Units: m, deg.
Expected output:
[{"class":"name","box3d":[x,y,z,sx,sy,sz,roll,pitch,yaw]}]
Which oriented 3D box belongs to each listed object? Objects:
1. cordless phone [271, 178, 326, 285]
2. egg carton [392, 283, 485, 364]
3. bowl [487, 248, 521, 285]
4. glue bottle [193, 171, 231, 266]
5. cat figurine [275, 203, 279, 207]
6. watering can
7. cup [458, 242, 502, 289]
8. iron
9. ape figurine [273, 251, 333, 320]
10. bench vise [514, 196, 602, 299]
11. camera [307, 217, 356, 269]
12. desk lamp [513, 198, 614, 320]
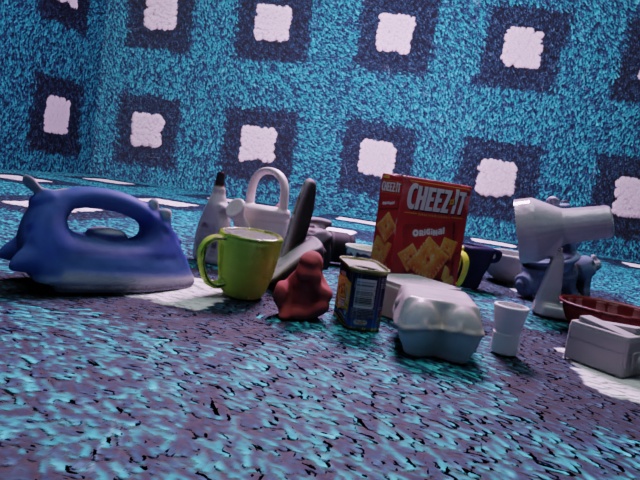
[{"class":"cordless phone","box3d":[-0.034,-0.012,0.961,0.094,0.185,0.147,7,7,-12]},{"class":"egg carton","box3d":[0.144,0.100,0.721,0.107,0.069,0.150,9,6,3]},{"class":"bowl","box3d":[0.470,0.069,1.400,0.167,0.075,0.167,8,6,-1]},{"class":"glue bottle","box3d":[-0.195,-0.042,1.076,0.077,0.173,0.037,13,8,34]},{"class":"cat figurine","box3d":[-0.108,-0.025,1.281,0.067,0.118,0.127,7,7,-12]},{"class":"watering can","box3d":[-0.110,-0.044,1.107,0.100,0.194,0.173,9,7,10]},{"class":"cup","box3d":[0.334,0.057,1.234,0.118,0.095,0.091,6,7,-19]},{"class":"iron","box3d":[-0.285,-0.006,0.784,0.259,0.141,0.118,3,8,-39]},{"class":"ape figurine","box3d":[-0.019,0.060,0.770,0.077,0.092,0.076,11,7,19]},{"class":"bench vise","box3d":[0.518,0.020,1.240,0.208,0.220,0.121,3,9,-41]},{"class":"camera","box3d":[0.012,0.004,1.254,0.137,0.101,0.143,7,7,-10]},{"class":"desk lamp","box3d":[0.441,0.034,1.048,0.202,0.213,0.118,11,7,19]}]
